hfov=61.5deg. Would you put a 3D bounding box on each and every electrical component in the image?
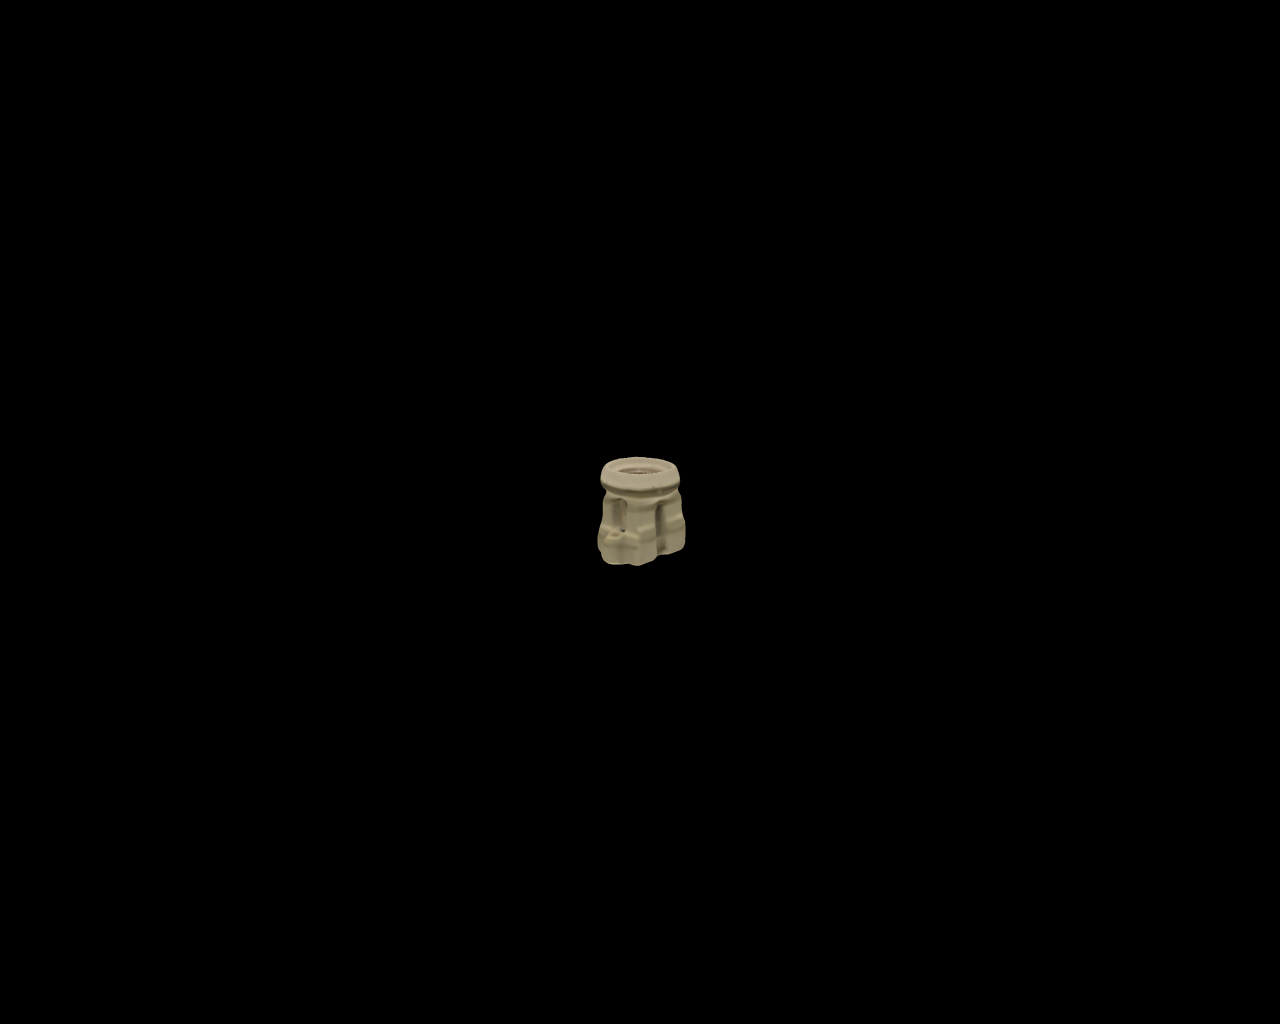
[{"bbox_3d":[0.001,-0.003,0.650,0.048,0.055,0.066,18,26,41],"label":"electrical component"}]
